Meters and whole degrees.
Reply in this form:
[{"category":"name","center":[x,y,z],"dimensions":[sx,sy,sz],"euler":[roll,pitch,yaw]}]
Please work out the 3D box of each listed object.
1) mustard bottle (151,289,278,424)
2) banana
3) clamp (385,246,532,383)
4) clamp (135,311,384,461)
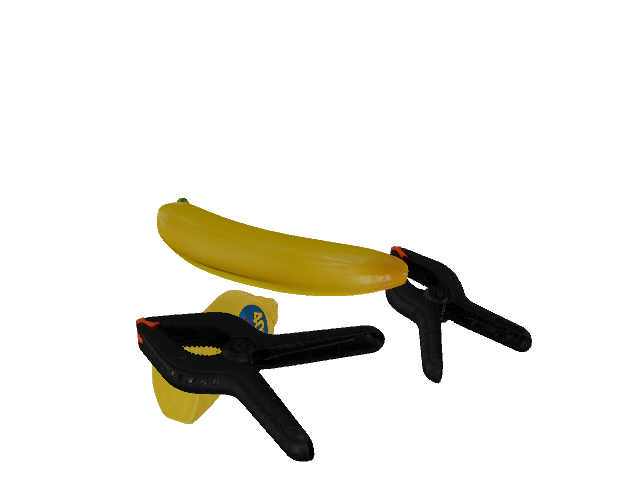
[{"category":"mustard bottle","center":[-0.099,0.105,1.112],"dimensions":[0.058,0.096,0.191],"euler":[11,26,25]},{"category":"banana","center":[-0.041,0.003,0.699],"dimensions":[0.198,0.037,0.069],"euler":[18,36,31]},{"category":"clamp","center":[0.127,0.066,1.058],"dimensions":[0.120,0.039,0.171],"euler":[-4,44,-24]},{"category":"clamp","center":[-0.058,0.099,0.907],"dimensions":[0.210,0.036,0.164],"euler":[18,36,25]}]
